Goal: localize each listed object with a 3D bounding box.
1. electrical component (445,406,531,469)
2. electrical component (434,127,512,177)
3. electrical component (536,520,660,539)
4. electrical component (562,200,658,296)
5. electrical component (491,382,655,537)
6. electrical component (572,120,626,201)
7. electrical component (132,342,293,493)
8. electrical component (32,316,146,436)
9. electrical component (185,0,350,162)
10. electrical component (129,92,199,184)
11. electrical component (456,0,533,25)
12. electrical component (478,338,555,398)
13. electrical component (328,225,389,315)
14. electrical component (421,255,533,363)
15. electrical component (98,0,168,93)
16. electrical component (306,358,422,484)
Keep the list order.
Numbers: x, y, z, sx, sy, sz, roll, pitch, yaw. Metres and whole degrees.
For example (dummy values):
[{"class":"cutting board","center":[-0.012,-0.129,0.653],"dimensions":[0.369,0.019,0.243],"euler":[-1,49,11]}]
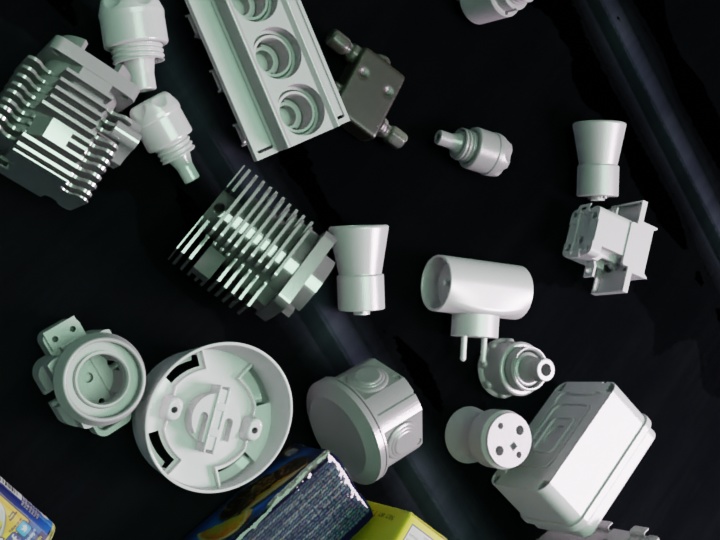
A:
[{"class":"electrical component","center":[0.098,0.128,0.823],"dimensions":[0.045,0.055,0.045],"euler":[2,86,-29]},{"class":"electrical component","center":[0.087,-0.096,0.844],"dimensions":[0.061,0.035,0.035],"euler":[14,80,-25]},{"class":"electrical component","center":[0.189,0.233,0.829],"dimensions":[0.079,0.121,0.063],"euler":[-33,100,-26]},{"class":"electrical component","center":[0.208,-0.023,0.901],"dimensions":[0.064,0.042,0.081],"euler":[22,76,-24]},{"class":"electrical component","center":[0.169,0.148,0.849],"dimensions":[0.057,0.078,0.113],"euler":[47,67,-15]},{"class":"electrical component","center":[0.200,-0.091,0.903],"dimensions":[0.044,0.044,0.065],"euler":[1,91,-29]},{"class":"electrical component","center":[-0.099,0.097,0.712],"dimensions":[0.099,0.064,0.099],"euler":[2,86,-29]},{"class":"electrical component","center":[-0.169,0.068,0.679],"dimensions":[0.058,0.057,0.078],"euler":[-33,102,-26]},{"class":"electrical component","center":[-0.069,-0.143,0.744],"dimensions":[0.079,0.063,0.121],"euler":[-27,100,-27]},{"class":"electrical component","center":[-0.128,-0.087,0.725],"dimensions":[0.035,0.035,0.061],"euler":[-35,106,-26]},{"class":"electrical component","center":[0.114,-0.219,0.845],"dimensions":[0.040,0.078,0.040],"euler":[2,87,-42]},{"class":"electrical component","center":[0.126,0.077,0.838],"dimensions":[0.048,0.062,0.048],"euler":[2,86,-29]},{"class":"electrical component","center":[0.000,0.000,0.787],"dimensions":[0.044,0.044,0.065],"euler":[-4,93,-29]},{"class":"electrical component","center":[0.089,0.032,0.831],"dimensions":[0.077,0.044,0.079],"euler":[7,83,-28]},{"class":"electrical component","center":[-0.148,-0.149,0.712],"dimensions":[0.043,0.043,0.062],"euler":[-10,93,-29]},{"class":"electrical component","center":[0.003,0.106,0.760],"dimensions":[0.051,0.080,0.080],"euler":[-27,100,-33]}]
